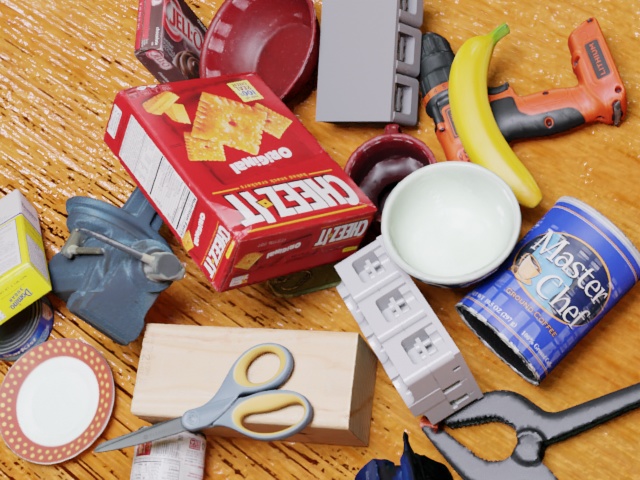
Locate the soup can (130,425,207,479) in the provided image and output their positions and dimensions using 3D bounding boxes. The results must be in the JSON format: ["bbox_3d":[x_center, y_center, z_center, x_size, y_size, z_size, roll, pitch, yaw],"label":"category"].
[{"bbox_3d":[-0.145,0.230,0.997,0.068,0.068,0.102,-1,67,15],"label":"soup can"}]

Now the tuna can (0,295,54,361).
[{"bbox_3d":[-0.326,0.084,1.127,0.086,0.033,0.086,-6,67,13],"label":"tuna can"}]

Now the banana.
[{"bbox_3d":[0.160,-0.118,1.014,0.070,0.037,0.198,-12,70,16],"label":"banana"}]

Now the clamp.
[{"bbox_3d":[0.194,0.177,0.940,0.210,0.036,0.164,17,74,24],"label":"clamp"}]

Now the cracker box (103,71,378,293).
[{"bbox_3d":[-0.075,-0.063,0.989,0.163,0.072,0.214,-14,52,-38],"label":"cracker box"}]

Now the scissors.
[{"bbox_3d":[-0.104,0.141,0.950,0.202,0.016,0.096,-4,67,14],"label":"scissors"}]

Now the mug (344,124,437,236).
[{"bbox_3d":[0.075,-0.056,1.046,0.093,0.081,0.117,-8,66,12],"label":"mug"}]

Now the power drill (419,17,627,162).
[{"bbox_3d":[0.197,-0.153,1.068,0.188,0.057,0.184,-20,68,10],"label":"power drill"}]

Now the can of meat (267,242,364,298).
[{"bbox_3d":[-0.007,0.001,1.060,0.102,0.057,0.084,-15,63,8],"label":"can of meat"}]

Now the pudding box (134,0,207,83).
[{"bbox_3d":[-0.159,-0.214,1.160,0.039,0.113,0.090,-6,67,17],"label":"pudding box"}]

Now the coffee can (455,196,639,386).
[{"bbox_3d":[0.206,0.045,0.956,0.140,0.102,0.103,-45,64,-5],"label":"coffee can"}]

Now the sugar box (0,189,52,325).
[{"bbox_3d":[-0.333,0.021,1.107,0.093,0.048,0.176,-34,31,1],"label":"sugar box"}]

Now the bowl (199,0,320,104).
[{"bbox_3d":[-0.053,-0.199,1.139,0.162,0.055,0.162,-13,69,36],"label":"bowl"}]

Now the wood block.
[{"bbox_3d":[-0.059,0.136,0.999,0.206,0.090,0.090,1,69,16],"label":"wood block"}]
